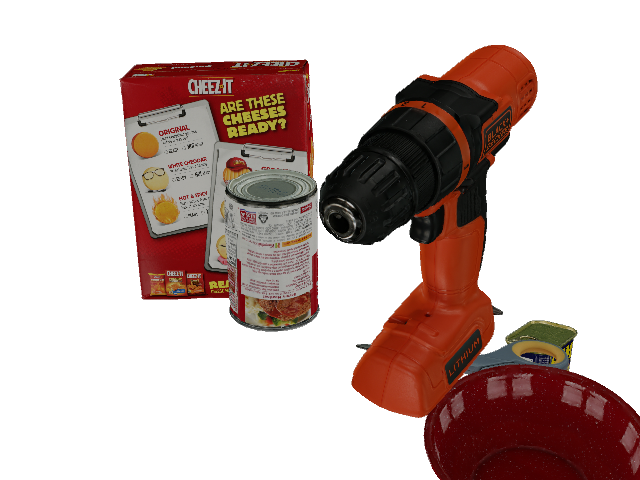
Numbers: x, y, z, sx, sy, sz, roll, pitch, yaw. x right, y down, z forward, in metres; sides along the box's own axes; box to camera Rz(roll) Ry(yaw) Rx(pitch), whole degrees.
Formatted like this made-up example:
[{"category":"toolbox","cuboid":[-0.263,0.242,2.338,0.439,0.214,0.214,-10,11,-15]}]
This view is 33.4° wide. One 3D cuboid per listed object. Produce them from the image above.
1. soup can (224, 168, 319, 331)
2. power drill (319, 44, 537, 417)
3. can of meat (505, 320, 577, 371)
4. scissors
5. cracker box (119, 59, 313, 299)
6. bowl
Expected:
[{"category":"soup can","cuboid":[-0.035,0.006,0.784,0.068,0.102,0.068,0,24,0]},{"category":"power drill","cuboid":[0.057,0.004,0.583,0.057,0.188,0.184,24,41,26]},{"category":"can of meat","cuboid":[0.241,0.144,1.184,0.058,0.084,0.101,12,16,30]},{"category":"scissors","cuboid":[0.142,0.104,0.977,0.202,0.016,0.096,17,30,16]},{"category":"cracker box","cuboid":[-0.088,-0.054,0.982,0.164,0.214,0.072,-1,22,2]},{"category":"bowl","cuboid":[0.154,0.161,0.767,0.162,0.055,0.162,-1,36,0]}]
